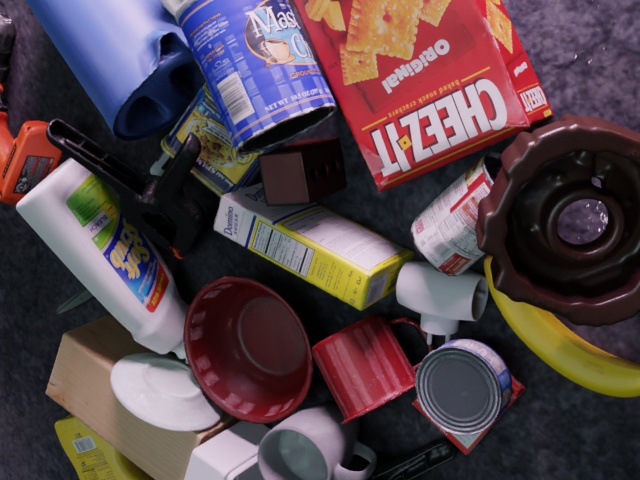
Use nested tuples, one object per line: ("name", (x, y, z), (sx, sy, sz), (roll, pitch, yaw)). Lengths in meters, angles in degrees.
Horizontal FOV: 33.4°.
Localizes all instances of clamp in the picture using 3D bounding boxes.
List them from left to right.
("clamp", (-0.182, -0.052, 1.093), (0.165, 0.036, 0.210), (12, 149, 14))
("clamp", (0.052, 0.260, 1.073), (0.172, 0.120, 0.039), (-20, 115, 37))

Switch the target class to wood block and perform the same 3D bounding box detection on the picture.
("wood block", (-0.198, 0.184, 1.211), (0.206, 0.090, 0.091), (32, 118, 20))

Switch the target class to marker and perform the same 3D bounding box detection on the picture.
("marker", (-0.144, -0.110, 1.137), (0.020, 0.020, 0.121), (49, 122, 10))

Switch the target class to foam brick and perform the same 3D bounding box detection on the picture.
("foam brick", (-0.016, -0.066, 1.038), (0.051, 0.078, 0.053), (-3, 104, 31))

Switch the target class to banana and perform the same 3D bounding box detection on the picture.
("banana", (0.224, 0.087, 0.961), (0.198, 0.037, 0.070), (32, 113, 21))

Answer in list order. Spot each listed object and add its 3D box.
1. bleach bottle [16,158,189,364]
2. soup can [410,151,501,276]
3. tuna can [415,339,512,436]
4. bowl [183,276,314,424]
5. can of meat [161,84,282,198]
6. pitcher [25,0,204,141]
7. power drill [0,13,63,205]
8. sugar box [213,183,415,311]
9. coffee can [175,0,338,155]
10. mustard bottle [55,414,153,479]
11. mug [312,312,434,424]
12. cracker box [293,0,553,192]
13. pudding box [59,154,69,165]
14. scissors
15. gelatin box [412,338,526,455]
("bleach bottle", (-0.210, 0.028, 1.157), (0.068, 0.102, 0.250), (-27, 109, 39))
("soup can", (0.138, -0.022, 0.962), (0.068, 0.068, 0.102), (51, 123, 9))
("tuna can", (0.134, 0.136, 0.992), (0.086, 0.033, 0.086), (8, 106, 30))
("bowl", (-0.064, 0.110, 1.129), (0.162, 0.055, 0.162), (9, 108, 29))
("can of meat", (-0.096, -0.102, 1.079), (0.102, 0.057, 0.084), (39, 119, -2))
("pitcher", (-0.222, -0.225, 1.097), (0.149, 0.144, 0.243), (-43, 76, 20))
("power drill", (-0.357, -0.142, 1.211), (0.188, 0.057, 0.185), (44, 120, 36))
("sugar box", (-0.007, 0.002, 1.042), (0.176, 0.093, 0.048), (26, 115, 24))
("coffee can", (-0.058, -0.162, 0.979), (0.103, 0.102, 0.140), (-27, 86, 34))
("mustard bottle", (-0.246, 0.293, 1.289), (0.096, 0.058, 0.191), (-21, 92, 29))
("mug", (0.054, 0.118, 1.049), (0.117, 0.093, 0.081), (-28, 83, 3))
("cracker box", (0.085, -0.171, 0.950), (0.164, 0.072, 0.214), (-23, 92, 34))
("pudding box", (-0.291, -0.039, 1.234), (0.113, 0.039, 0.090), (48, 122, 11))
("scissors", (-0.251, 0.028, 1.241), (0.202, 0.016, 0.096), (-12, 100, 32))
("gelatin box", (0.143, 0.150, 1.031), (0.073, 0.030, 0.089), (42, 119, 16))
